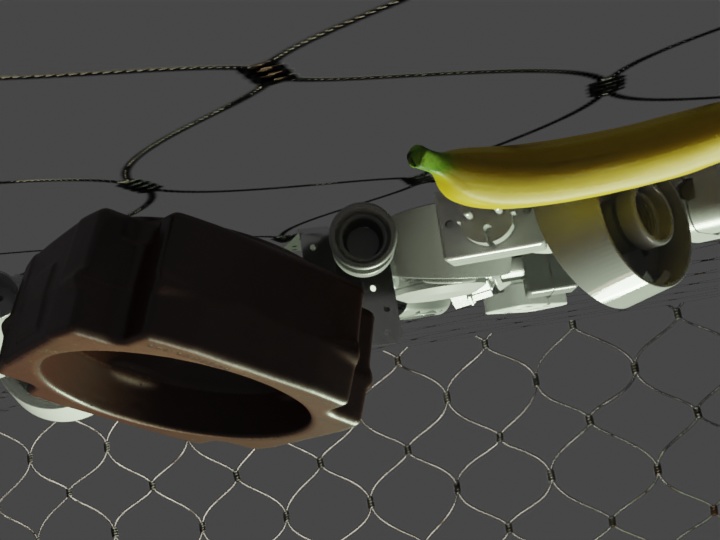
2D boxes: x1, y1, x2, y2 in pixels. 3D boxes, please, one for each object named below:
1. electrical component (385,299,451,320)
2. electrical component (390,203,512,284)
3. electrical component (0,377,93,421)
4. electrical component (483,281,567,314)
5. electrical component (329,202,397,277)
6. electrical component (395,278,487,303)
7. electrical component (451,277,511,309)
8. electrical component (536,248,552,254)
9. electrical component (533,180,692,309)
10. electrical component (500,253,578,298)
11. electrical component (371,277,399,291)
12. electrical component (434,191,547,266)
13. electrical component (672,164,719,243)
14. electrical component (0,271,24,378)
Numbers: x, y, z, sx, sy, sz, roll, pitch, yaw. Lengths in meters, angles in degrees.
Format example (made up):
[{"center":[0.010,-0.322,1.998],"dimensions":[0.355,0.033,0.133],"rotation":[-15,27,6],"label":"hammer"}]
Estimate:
[{"center":[0.049,0.034,1.212],"dimensions":[0.079,0.044,0.077],"rotation":[-15,171,41],"label":"electrical component"},{"center":[0.066,-0.023,0.793],"dimensions":[0.099,0.064,0.099],"rotation":[-1,-176,0],"label":"electrical component"},{"center":[-0.253,0.071,0.906],"dimensions":[0.108,0.108,0.060],"rotation":[-8,167,-5],"label":"electrical component"},{"center":[0.168,0.011,1.114],"dimensions":[0.054,0.059,0.095],"rotation":[-15,171,40],"label":"electrical component"},{"center":[0.002,-0.019,0.725],"dimensions":[0.045,0.045,0.055],"rotation":[-8,173,-1],"label":"electrical component"},{"center":[0.065,-0.002,0.914],"dimensions":[0.080,0.051,0.080],"rotation":[-8,173,-1],"label":"electrical component"},{"center":[0.105,0.001,0.975],"dimensions":[0.055,0.066,0.048],"rotation":[-18,136,12],"label":"electrical component"},{"center":[0.143,-0.037,0.760],"dimensions":[0.043,0.043,0.062],"rotation":[-4,170,-34],"label":"electrical component"},{"center":[0.154,-0.026,0.657],"dimensions":[0.099,0.099,0.064],"rotation":[-2,165,-41],"label":"electrical component"},{"center":[0.129,-0.011,0.861],"dimensions":[0.077,0.065,0.047],"rotation":[-9,173,5],"label":"electrical component"},{"center":[0.000,0.000,0.878],"dimensions":[0.055,0.045,0.045],"rotation":[-11,173,13],"label":"electrical component"},{"center":[0.083,-0.034,0.693],"dimensions":[0.066,0.047,0.077],"rotation":[-10,173,12],"label":"electrical component"},{"center":[0.227,-0.049,0.721],"dimensions":[0.059,0.053,0.095],"rotation":[-13,172,34],"label":"electrical component"},{"center":[-0.252,0.029,0.770],"dimensions":[0.079,0.044,0.077],"rotation":[-45,165,-38],"label":"electrical component"}]
